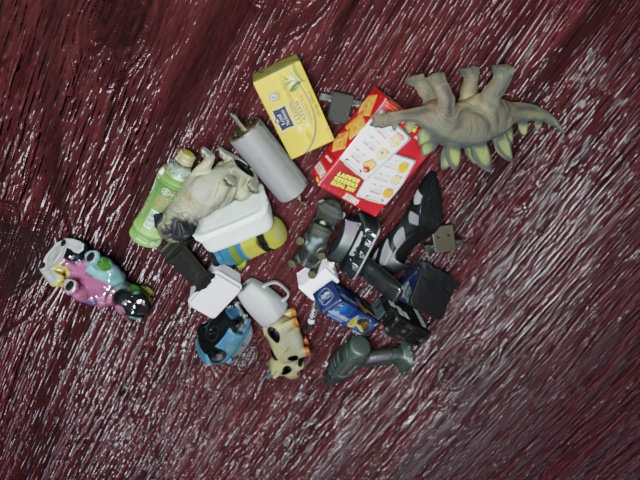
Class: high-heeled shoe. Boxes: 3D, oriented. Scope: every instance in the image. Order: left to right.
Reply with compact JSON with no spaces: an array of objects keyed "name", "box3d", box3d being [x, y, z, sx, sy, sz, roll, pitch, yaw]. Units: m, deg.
[{"name":"high-heeled shoe","box3d":[0.188,-0.037,1.215,0.086,0.145,0.248,10,92,-44]}]

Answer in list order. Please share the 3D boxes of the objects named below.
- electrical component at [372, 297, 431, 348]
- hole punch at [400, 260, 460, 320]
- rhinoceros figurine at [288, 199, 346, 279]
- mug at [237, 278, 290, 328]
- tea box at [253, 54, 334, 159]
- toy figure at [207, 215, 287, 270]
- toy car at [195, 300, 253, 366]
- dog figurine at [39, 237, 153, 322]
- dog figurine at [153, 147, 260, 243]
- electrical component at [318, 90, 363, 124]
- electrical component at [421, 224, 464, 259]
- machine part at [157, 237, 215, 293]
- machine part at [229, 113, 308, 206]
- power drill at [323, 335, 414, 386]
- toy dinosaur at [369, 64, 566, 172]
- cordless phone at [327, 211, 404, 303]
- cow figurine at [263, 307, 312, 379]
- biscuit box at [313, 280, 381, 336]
[{"name":"electrical component","box3d":[0.190,0.188,1.304,0.134,0.115,0.058,30,109,-23]},{"name":"hole punch","box3d":[0.251,0.118,1.297,0.142,0.092,0.115,30,80,-20]},{"name":"rhinoceros figurine","box3d":[-0.002,-0.004,1.167,0.073,0.112,0.190,30,130,7]},{"name":"mug","box3d":[-0.132,0.134,1.248,0.109,0.081,0.107,-39,110,21]},{"name":"tea box","box3d":[-0.050,-0.254,1.030,0.098,0.068,0.169,-25,122,7]},{"name":"toy figure","box3d":[-0.155,0.008,1.161,0.180,0.089,0.082,-24,129,4]},{"name":"toy car","box3d":[-0.216,0.225,1.288,0.161,0.109,0.102,-50,139,8]},{"name":"dog figurine","box3d":[-0.467,0.098,1.166,0.108,0.192,0.219,-59,146,-14]},{"name":"dog figurine","box3d":[-0.224,-0.077,1.068,0.190,0.121,0.172,-46,155,20]},{"name":"electrical component","box3d":[0.039,-0.261,1.064,0.094,0.021,0.063,9,120,-14]},{"name":"electrical component","box3d":[0.280,0.003,1.248,0.102,0.045,0.078,-16,93,-1]},{"name":"machine part","box3d":[-0.288,0.047,1.169,0.084,0.039,0.139,-39,86,9]},{"name":"machine part","box3d":[-0.101,-0.158,1.076,0.079,0.079,0.243,-33,121,12]},{"name":"power drill","box3d":[0.125,0.314,1.384,0.207,0.086,0.231,4,142,-9]},{"name":"toy dinosaur","box3d":[0.309,-0.237,1.046,0.471,0.105,0.198,-11,111,-20]},{"name":"cordless phone","box3d":[0.119,0.039,1.163,0.088,0.184,0.146,-14,137,-51]},{"name":"cow figurine","box3d":[-0.089,0.269,1.332,0.127,0.086,0.194,-15,120,2]},{"name":"biscuit box","box3d":[0.065,0.162,1.260,0.059,0.063,0.202,-37,142,15]}]
